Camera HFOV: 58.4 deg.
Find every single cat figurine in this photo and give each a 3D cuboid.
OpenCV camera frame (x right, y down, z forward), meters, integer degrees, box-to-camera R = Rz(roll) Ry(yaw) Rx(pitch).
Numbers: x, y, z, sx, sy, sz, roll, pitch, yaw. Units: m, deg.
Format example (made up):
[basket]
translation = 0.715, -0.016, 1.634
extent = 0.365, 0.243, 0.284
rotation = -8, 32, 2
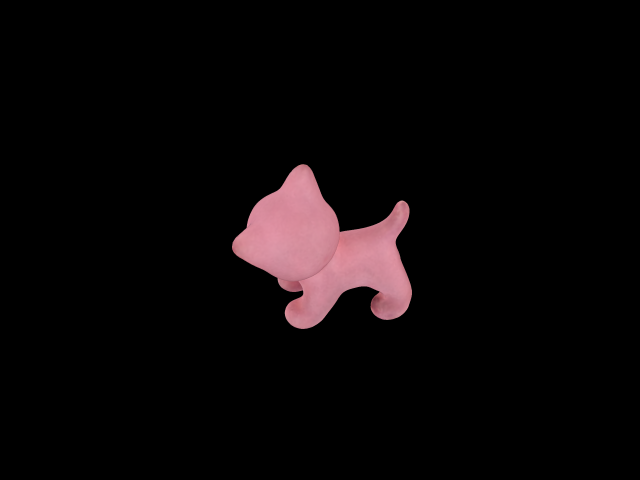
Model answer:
[cat figurine]
translation = 0.004, 0.001, 0.400
extent = 0.128, 0.118, 0.067
rotation = -8, 43, -8
